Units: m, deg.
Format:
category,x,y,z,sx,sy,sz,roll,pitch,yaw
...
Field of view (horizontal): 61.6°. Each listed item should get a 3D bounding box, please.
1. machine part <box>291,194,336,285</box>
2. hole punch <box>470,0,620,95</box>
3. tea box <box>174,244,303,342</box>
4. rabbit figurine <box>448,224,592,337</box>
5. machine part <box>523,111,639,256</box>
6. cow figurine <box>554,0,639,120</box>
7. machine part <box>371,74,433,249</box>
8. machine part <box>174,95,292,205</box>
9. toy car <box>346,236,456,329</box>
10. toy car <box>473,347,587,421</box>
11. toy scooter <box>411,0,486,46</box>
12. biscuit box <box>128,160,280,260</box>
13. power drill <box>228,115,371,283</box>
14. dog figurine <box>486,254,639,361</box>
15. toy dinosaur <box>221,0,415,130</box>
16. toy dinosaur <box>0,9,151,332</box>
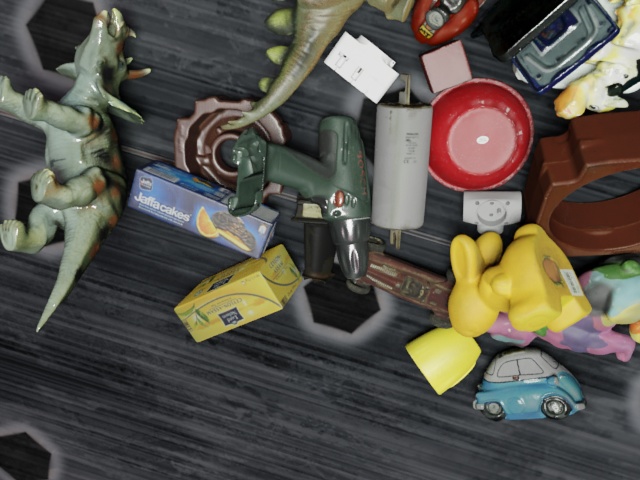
category,x,y,z,sx,sy,sz,roll,pitch,yaw
machine part,-0.002,-0.002,0.819,0.084,0.039,0.138,-1,106,-1
hole punch,0.257,-0.245,0.613,0.092,0.116,0.142,25,132,-26
tea box,-0.122,0.080,0.811,0.170,0.098,0.068,-24,104,24
rabbit figurine,0.230,0.063,0.703,0.173,0.122,0.162,-44,62,45
machine part,0.371,-0.066,0.677,0.202,0.087,0.200,-4,146,8
cow figurine,0.353,-0.208,0.629,0.098,0.068,0.167,24,110,-8
machine part,0.113,-0.103,0.746,0.079,0.079,0.243,4,110,6
machine part,-0.126,-0.126,0.784,0.179,0.056,0.179,2,109,7
toy car,0.129,0.063,0.806,0.202,0.053,0.089,22,112,8
toy car,0.314,0.215,0.824,0.162,0.109,0.103,-9,84,22
toy scooter,0.183,-0.314,0.644,0.075,0.135,0.184,40,109,-8
biscuit box,-0.162,-0.044,0.757,0.203,0.059,0.062,22,112,0
power drill,-0.014,-0.059,0.716,0.207,0.086,0.232,3,86,-31
dog figurine,0.332,0.091,0.755,0.219,0.108,0.191,6,140,10
toy dinosaur,0.022,-0.333,0.656,0.199,0.105,0.471,25,93,16
toy dinosaur,-0.313,-0.093,0.713,0.131,0.192,0.404,-3,88,32
